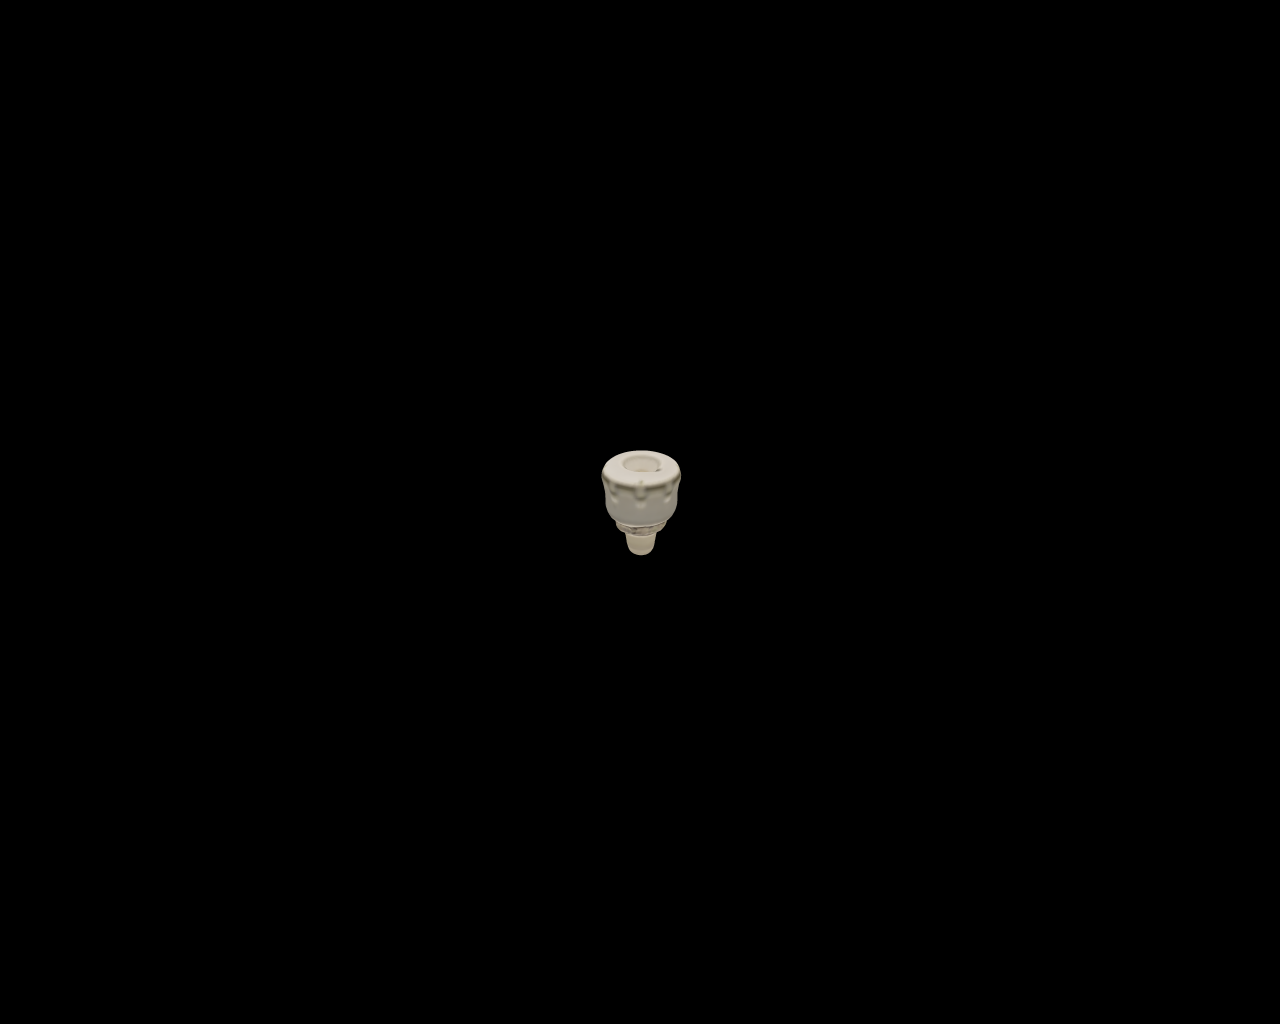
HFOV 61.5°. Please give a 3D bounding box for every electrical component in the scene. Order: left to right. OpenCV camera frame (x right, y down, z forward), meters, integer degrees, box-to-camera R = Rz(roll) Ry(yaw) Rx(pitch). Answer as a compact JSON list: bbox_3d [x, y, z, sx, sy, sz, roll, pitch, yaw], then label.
[{"bbox_3d":[0.001,-0.003,0.650,0.048,0.062,0.048,0,27,0],"label":"electrical component"}]
